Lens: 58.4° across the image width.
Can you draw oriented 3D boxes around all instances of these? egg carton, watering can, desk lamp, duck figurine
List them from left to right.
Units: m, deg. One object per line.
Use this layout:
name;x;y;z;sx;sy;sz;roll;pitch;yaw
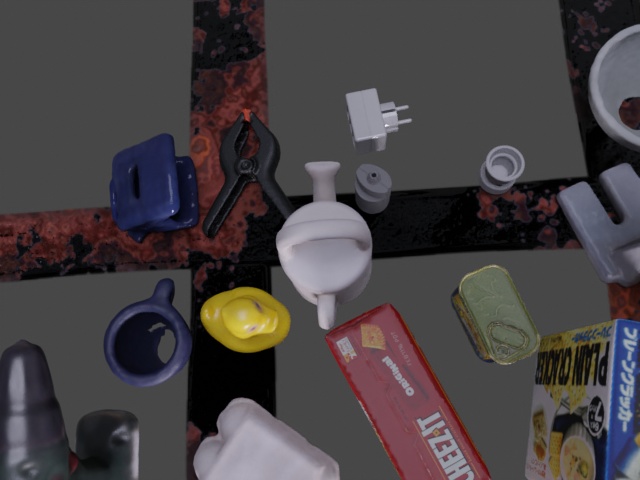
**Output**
duck figurine;-0.089;0.088;0.652;0.104;0.086;0.077;9;77;6
egg carton;-0.059;0.249;0.619;0.150;0.069;0.107;32;80;10
watering can;0.003;0.002;0.611;0.101;0.194;0.173;-23;76;-2
desk lamp;0.358;-0.007;0.581;0.118;0.213;0.203;-25;76;-2

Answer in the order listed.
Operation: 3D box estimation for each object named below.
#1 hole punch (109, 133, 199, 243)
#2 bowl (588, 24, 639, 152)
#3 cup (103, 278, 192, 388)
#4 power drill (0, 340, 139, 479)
hole punch;-0.207;-0.062;0.693;0.101;0.091;0.108;-10;76;1
bowl;0.398;-0.170;0.690;0.167;0.075;0.167;-1;76;3
cup;-0.179;0.105;0.648;0.091;0.095;0.118;12;77;7
power drill;-0.253;0.221;0.566;0.075;0.208;0.229;-5;76;3
